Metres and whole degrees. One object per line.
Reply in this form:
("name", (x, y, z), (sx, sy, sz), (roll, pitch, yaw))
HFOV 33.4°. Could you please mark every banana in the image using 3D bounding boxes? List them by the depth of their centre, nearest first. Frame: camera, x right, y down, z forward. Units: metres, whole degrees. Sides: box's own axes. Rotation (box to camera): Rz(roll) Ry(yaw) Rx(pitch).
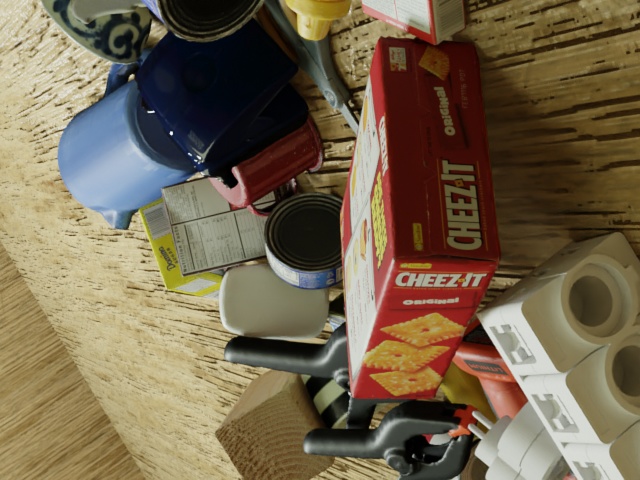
("banana", (0.112, 0.096, 0.893), (0.070, 0.037, 0.198), (11, 130, 61))

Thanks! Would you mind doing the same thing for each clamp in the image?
("clamp", (0.022, 0.108, 0.910), (0.164, 0.036, 0.210), (36, 139, -14))
("clamp", (0.063, 0.177, 0.913), (0.120, 0.039, 0.172), (34, 130, -7))

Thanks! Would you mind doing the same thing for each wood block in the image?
("wood block", (-0.034, 0.192, 1.136), (0.091, 0.090, 0.206), (57, -171, -2))

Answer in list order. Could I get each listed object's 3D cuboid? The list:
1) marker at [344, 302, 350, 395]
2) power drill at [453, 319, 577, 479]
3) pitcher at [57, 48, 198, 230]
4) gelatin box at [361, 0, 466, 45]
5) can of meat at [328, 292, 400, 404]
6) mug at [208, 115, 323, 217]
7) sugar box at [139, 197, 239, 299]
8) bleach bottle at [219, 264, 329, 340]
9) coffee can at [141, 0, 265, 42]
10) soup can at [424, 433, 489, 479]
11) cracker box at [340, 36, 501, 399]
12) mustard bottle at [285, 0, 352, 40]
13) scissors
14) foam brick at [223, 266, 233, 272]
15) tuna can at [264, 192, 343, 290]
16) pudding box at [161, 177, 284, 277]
("marker", (0.032, 0.095, 0.936), (0.020, 0.020, 0.121), (40, 148, 36))
("power drill", (0.181, 0.147, 0.796), (0.185, 0.057, 0.187), (1, 121, 59))
("pitcher", (-0.186, -0.115, 1.124), (0.149, 0.144, 0.243), (48, 156, -13))
("gelatin box", (0.053, -0.174, 0.658), (0.073, 0.030, 0.089), (35, 148, 43))
("can of meat", (0.056, 0.093, 0.981), (0.102, 0.057, 0.084), (12, 129, 59))
("mug", (-0.054, -0.072, 0.948), (0.093, 0.081, 0.117), (32, 148, 45))
("sugar box", (-0.135, 0.012, 1.155), (0.176, 0.048, 0.093), (40, -151, -78))
("bleach bottle", (-0.048, 0.055, 1.076), (0.251, 0.102, 0.068), (179, 94, -87))
("coffee can", (-0.113, -0.230, 0.814), (0.140, 0.102, 0.103), (46, 156, 35))
("soup can", (0.122, 0.195, 0.969), (0.102, 0.068, 0.068), (13, 132, 59))
("cracker box", (0.061, -0.006, 0.723), (0.214, 0.072, 0.164), (101, 168, -60))
("mustard bottle", (0.011, -0.201, 0.606), (0.096, 0.058, 0.192), (42, 137, 31))
("scissors", (0.012, -0.128, 0.823), (0.202, 0.016, 0.096), (52, 158, 12))
("foam brick", (-0.076, -0.014, 1.080), (0.051, 0.078, 0.053), (53, 160, 6))
("tuna can", (-0.006, 0.001, 0.945), (0.086, 0.086, 0.034), (45, 157, 27))
("pudding box", (-0.087, -0.020, 1.019), (0.039, 0.113, 0.090), (-21, -82, -79))
